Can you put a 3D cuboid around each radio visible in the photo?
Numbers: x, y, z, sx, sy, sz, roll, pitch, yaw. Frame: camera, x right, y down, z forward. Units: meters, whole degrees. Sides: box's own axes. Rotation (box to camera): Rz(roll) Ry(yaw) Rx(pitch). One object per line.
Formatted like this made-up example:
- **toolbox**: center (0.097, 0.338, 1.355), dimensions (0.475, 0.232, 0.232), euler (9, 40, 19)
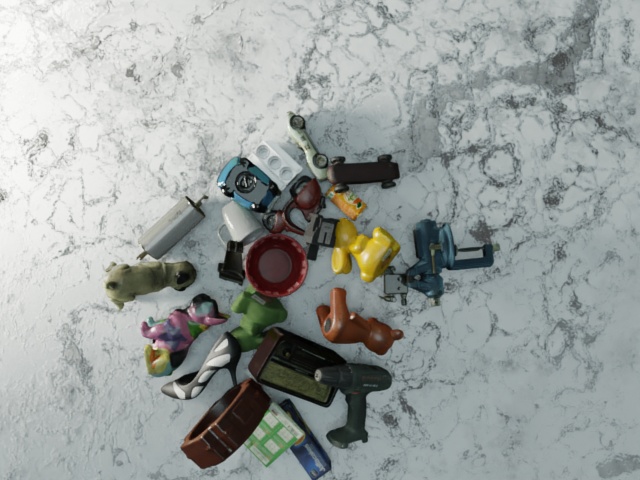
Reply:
- **radio**: center (-0.049, 0.311, 1.324), dimensions (0.229, 0.073, 0.131), euler (29, 87, -29)

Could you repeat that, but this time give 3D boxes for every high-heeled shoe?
- **high-heeled shoe**: center (-0.309, 0.313, 1.350), dimensions (0.249, 0.086, 0.145), euler (-11, 96, 14)

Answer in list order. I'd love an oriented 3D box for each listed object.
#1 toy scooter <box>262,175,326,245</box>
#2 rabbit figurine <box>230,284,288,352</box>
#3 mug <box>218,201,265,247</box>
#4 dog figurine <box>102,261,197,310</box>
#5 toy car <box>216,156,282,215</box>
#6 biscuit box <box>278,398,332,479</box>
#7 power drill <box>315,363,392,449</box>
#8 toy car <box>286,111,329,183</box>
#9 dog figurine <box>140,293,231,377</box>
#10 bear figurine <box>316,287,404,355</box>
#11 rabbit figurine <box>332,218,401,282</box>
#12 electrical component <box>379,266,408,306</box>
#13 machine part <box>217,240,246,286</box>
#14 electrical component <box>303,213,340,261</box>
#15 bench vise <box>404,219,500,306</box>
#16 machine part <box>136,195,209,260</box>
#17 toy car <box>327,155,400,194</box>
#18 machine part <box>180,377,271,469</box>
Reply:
- **toy scooter**: center (-0.047, -0.067, 1.382), dimensions (0.135, 0.075, 0.184), euler (42, 92, 0)
- **rabbit figurine**: center (-0.165, 0.218, 1.374), dimensions (0.159, 0.121, 0.170), euler (30, 107, -5)
- **mug**: center (-0.215, -0.040, 1.385), dimensions (0.109, 0.080, 0.107), euler (-34, 77, 0)
- **dog figurine**: center (-0.420, 0.095, 1.339), dimensions (0.191, 0.172, 0.121), euler (-11, 100, 8)
- **toy car**: center (-0.173, -0.136, 1.369), dimensions (0.162, 0.103, 0.109), euler (33, 94, 1)
- **biscuit box**: center (-0.049, 0.509, 1.373), dimensions (0.063, 0.059, 0.202), euler (-35, 89, 0)
- **power drill**: center (0.068, 0.401, 1.329), dimensions (0.232, 0.086, 0.207), euler (2, 96, -36)
- **toy car**: center (-0.034, -0.241, 1.385), dimensions (0.056, 0.073, 0.201), euler (-31, 88, -1)
- **dog figurine**: center (-0.334, 0.239, 1.364), dimensions (0.219, 0.108, 0.191), euler (-10, 88, -2)
- **bear figurine**: center (0.103, 0.214, 1.364), dimensions (0.196, 0.120, 0.132), euler (12, 44, -24)
- **rabbit figurine**: center (0.097, 0.020, 1.371), dimensions (0.173, 0.122, 0.162), euler (38, 101, 19)
- **electrical component**: center (0.191, 0.117, 1.387), dimensions (0.078, 0.045, 0.102), euler (5, 89, 2)
- **machine part**: center (-0.222, 0.059, 1.367), dimensions (0.084, 0.039, 0.138), euler (23, 131, 6)
- **electrical component**: center (-0.003, -0.004, 1.347), dimensions (0.075, 0.048, 0.119), euler (16, 90, -33)
- **bench vise**: center (0.332, 0.052, 1.343), dimensions (0.241, 0.128, 0.223), euler (-6, 74, 0)
- **machine part**: center (-0.381, -0.031, 1.383), dimensions (0.243, 0.079, 0.079), euler (-42, 88, 1)
- **toy car**: center (0.111, -0.170, 1.374), dimensions (0.202, 0.053, 0.089), euler (-7, 83, -24)
- **machine part**: center (-0.223, 0.441, 1.292), dimensions (0.087, 0.201, 0.201), euler (48, 134, -5)
